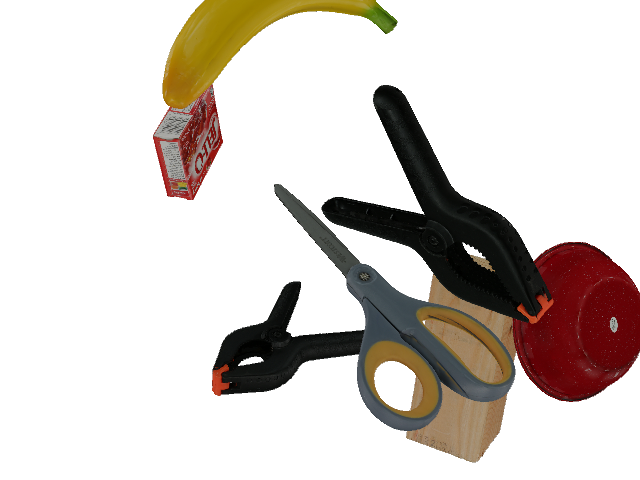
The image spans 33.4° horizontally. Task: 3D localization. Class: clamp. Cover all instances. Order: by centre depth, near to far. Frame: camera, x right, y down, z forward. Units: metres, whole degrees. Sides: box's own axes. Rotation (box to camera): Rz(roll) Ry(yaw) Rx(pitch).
[{"bbox_3d":[0.096,-0.017,0.836,0.210,0.165,0.036,37,55,17],"label":"clamp"},{"bbox_3d":[-0.046,0.099,1.074,0.171,0.039,0.120,-19,37,-31],"label":"clamp"}]

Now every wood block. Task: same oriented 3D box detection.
[{"bbox_3d":[0.167,0.131,1.208,0.090,0.206,0.090,17,22,23],"label":"wood block"}]

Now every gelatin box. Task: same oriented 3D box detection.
[{"bbox_3d":[-0.121,-0.094,0.992,0.030,0.073,0.089,8,45,14],"label":"gelatin box"}]

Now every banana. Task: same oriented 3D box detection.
[{"bbox_3d":[-0.030,-0.145,0.686,0.197,0.069,0.037,-27,-8,-34],"label":"banana"}]

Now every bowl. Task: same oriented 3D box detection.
[{"bbox_3d":[0.268,0.081,1.052,0.161,0.162,0.055,0,-1,-30],"label":"bowl"}]

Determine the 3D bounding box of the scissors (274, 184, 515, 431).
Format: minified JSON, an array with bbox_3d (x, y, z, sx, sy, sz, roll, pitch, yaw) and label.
[{"bbox_3d":[0.019,0.039,0.624,0.202,0.016,0.096,33,53,24],"label":"scissors"}]
